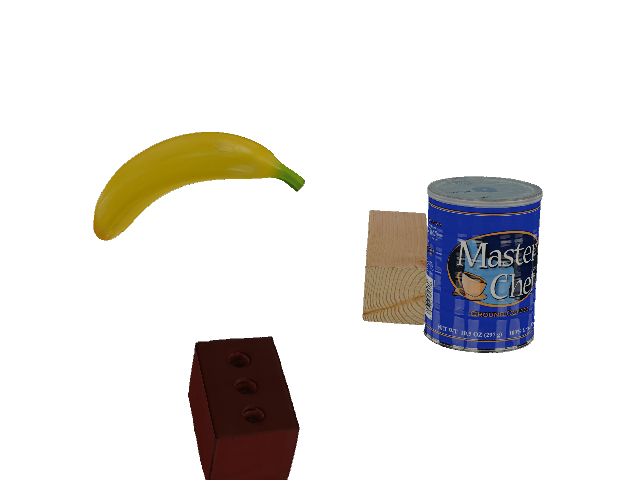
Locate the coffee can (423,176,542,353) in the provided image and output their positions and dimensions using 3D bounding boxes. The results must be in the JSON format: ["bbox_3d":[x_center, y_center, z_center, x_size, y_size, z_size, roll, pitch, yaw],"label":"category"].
[{"bbox_3d":[0.147,0.020,0.978,0.103,0.140,0.103,0,15,0],"label":"coffee can"}]

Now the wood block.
[{"bbox_3d":[0.112,0.036,1.584,0.091,0.090,0.206,4,24,2],"label":"wood block"}]

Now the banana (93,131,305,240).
[{"bbox_3d":[-0.112,-0.045,0.825,0.198,0.069,0.037,-12,23,29],"label":"banana"}]

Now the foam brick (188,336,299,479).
[{"bbox_3d":[-0.050,0.107,0.668,0.053,0.051,0.078,-2,43,-19],"label":"foam brick"}]
